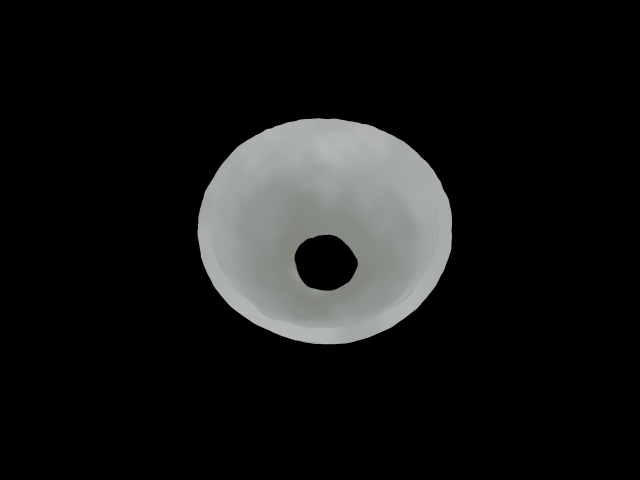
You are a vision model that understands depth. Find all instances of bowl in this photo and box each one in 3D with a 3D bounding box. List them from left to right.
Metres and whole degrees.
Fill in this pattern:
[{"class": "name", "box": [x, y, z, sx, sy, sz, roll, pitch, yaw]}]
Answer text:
[{"class": "bowl", "box": [0.004, 0.001, 0.400, 0.167, 0.075, 0.167, 0, 62, 0]}]
